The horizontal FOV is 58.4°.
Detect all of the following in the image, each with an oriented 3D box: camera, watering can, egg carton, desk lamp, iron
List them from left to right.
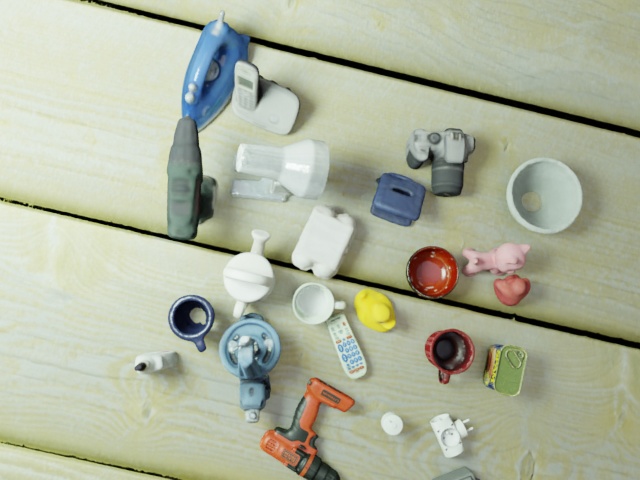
[{"bbox_3d":[-0.241,-0.353,1.214,0.118,0.141,0.258,21,83,0],"label":"iron"},{"bbox_3d":[-0.142,0.067,1.144,0.101,0.194,0.173,-6,83,-4],"label":"watering can"},{"bbox_3d":[-0.087,-0.139,1.162,0.203,0.213,0.118,5,83,-3],"label":"desk lamp"},{"bbox_3d":[0.011,0.004,1.223,0.107,0.069,0.150,24,82,0],"label":"egg carton"},{"bbox_3d":[0.263,-0.168,1.242,0.143,0.100,0.137,3,83,-3],"label":"camera"}]

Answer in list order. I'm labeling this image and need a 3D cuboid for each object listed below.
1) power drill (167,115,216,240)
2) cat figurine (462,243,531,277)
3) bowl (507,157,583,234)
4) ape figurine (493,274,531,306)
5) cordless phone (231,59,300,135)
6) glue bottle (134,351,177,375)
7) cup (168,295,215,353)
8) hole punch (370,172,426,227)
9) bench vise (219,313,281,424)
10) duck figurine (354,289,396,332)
[{"bbox_3d":[-0.261,-0.110,1.150,0.075,0.208,0.230,2,83,-3],"label":"power drill"},{"bbox_3d":[0.377,0.041,1.216,0.128,0.117,0.067,-4,83,-4],"label":"cat figurine"},{"bbox_3d":[0.481,-0.092,1.260,0.167,0.074,0.167,0,83,-3],"label":"bowl"},{"bbox_3d":[0.414,0.103,1.224,0.078,0.092,0.076,19,83,-1],"label":"ape figurine"},{"bbox_3d":[-0.114,-0.302,1.193,0.147,0.185,0.094,21,83,0],"label":"cordless phone"},{"bbox_3d":[-0.333,0.242,1.122,0.078,0.173,0.037,-9,84,-4],"label":"glue bottle"},{"bbox_3d":[-0.252,0.171,1.175,0.092,0.095,0.118,-20,85,-5],"label":"cup"},{"bbox_3d":[0.168,-0.092,1.233,0.108,0.091,0.101,19,83,-1],"label":"hole punch"},{"bbox_3d":[-0.124,0.246,1.111,0.121,0.219,0.207,-20,85,-5],"label":"bench vise"},{"bbox_3d":[0.120,0.149,1.204,0.077,0.086,0.104,-41,87,-7],"label":"duck figurine"}]
